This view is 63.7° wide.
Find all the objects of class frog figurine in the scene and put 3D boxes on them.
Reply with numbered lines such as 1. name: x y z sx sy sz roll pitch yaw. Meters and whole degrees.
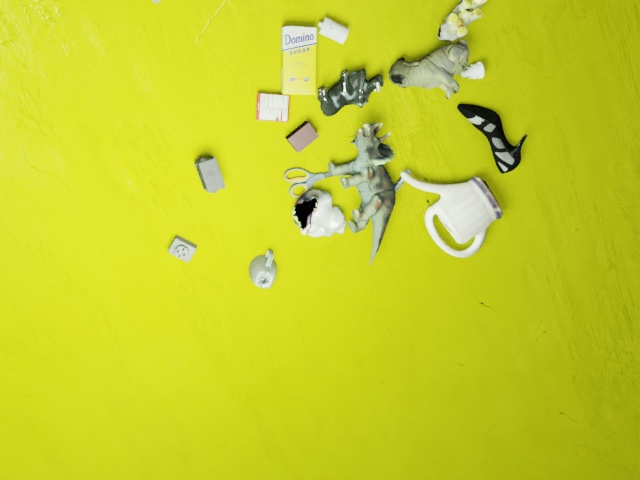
1. frog figurine: 0.005 -0.075 1.481 0.159 0.123 0.137 3 97 -47

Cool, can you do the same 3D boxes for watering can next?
1. watering can: 0.400 -0.110 1.523 0.224 0.105 0.344 -36 107 -1
